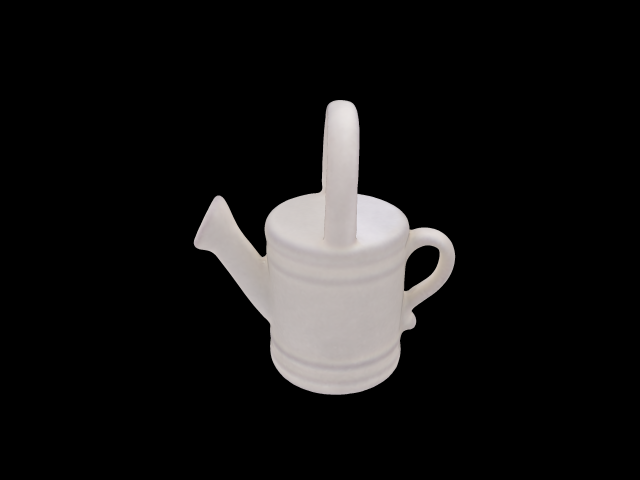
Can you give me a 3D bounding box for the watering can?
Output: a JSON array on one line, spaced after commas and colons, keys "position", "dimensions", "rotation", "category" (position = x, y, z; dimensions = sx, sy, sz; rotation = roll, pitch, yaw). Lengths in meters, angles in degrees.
[{"position": [0.004, 0.002, 0.398], "dimensions": [0.173, 0.194, 0.100], "rotation": [-10, 29, -18], "category": "watering can"}]
